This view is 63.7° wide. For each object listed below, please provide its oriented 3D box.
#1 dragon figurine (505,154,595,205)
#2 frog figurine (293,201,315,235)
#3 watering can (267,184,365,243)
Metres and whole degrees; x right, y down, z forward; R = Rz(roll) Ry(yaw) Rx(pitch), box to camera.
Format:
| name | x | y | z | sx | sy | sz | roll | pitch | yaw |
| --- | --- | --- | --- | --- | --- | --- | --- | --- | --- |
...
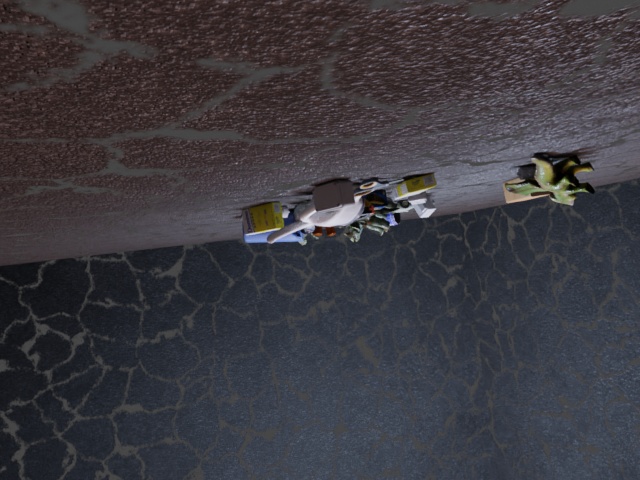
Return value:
| name | x | y | z | sx | sy | sz | roll | pitch | yaw |
| --- | --- | --- | --- | --- | --- | --- | --- | --- | --- |
| dragon figurine | 0.694 | -0.179 | 1.608 | 0.408 | 0.124 | 0.240 | 13 | 159 | -32 |
| frog figurine | -0.014 | -0.108 | 1.854 | 0.158 | 0.124 | 0.137 | -47 | 153 | 17 |
| watering can | 0.005 | -0.082 | 1.638 | 0.343 | 0.105 | 0.224 | -31 | 165 | 28 |
